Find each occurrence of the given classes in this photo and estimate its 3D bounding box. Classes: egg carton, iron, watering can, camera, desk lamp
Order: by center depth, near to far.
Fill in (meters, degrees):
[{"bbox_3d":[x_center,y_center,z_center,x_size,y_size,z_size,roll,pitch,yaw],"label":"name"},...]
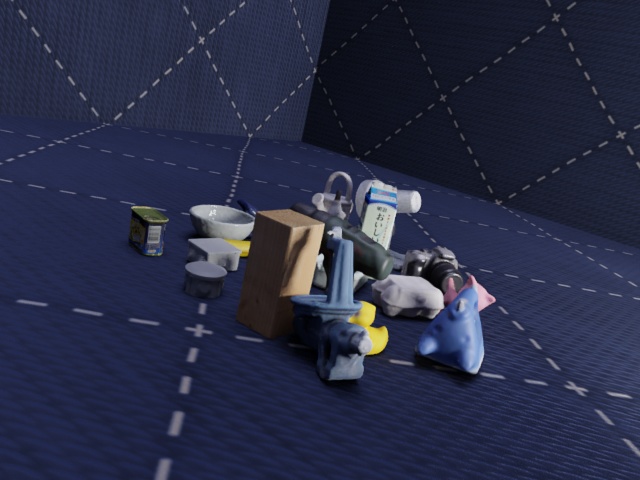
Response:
[{"bbox_3d":[0.268,0.150,1.086,0.118,0.141,0.259,18,16,19],"label":"iron"},{"bbox_3d":[0.192,0.124,1.252,0.151,0.069,0.107,6,17,-23],"label":"egg carton"},{"bbox_3d":[0.296,0.076,1.449,0.143,0.101,0.136,9,16,-14],"label":"camera"},{"bbox_3d":[0.190,-0.050,1.598,0.202,0.213,0.118,23,19,34],"label":"desk lamp"},{"bbox_3d":[0.044,-0.109,1.725,0.100,0.194,0.173,17,16,15],"label":"watering can"}]

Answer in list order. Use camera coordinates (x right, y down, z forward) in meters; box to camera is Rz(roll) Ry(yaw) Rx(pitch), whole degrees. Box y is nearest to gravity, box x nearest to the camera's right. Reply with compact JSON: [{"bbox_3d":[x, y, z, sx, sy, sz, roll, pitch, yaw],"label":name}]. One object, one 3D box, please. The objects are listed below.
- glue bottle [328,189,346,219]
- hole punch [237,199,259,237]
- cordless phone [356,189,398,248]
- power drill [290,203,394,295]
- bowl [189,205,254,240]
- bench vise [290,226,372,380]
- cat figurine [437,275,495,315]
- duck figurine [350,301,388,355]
[{"bbox_3d":[0.036,-0.054,1.561,0.078,0.173,0.037,5,17,-25],"label":"glue bottle"},{"bbox_3d":[-0.177,-0.059,1.565,0.101,0.091,0.108,3,18,-31],"label":"hole punch"},{"bbox_3d":[0.164,-0.068,1.695,0.148,0.185,0.093,-4,22,-46],"label":"cordless phone"},{"bbox_3d":[0.020,0.056,1.092,0.228,0.208,0.076,20,17,24],"label":"power drill"},{"bbox_3d":[-0.247,-0.031,1.438,0.167,0.075,0.167,12,15,-3],"label":"bowl"},{"bbox_3d":[0.039,0.100,0.926,0.122,0.220,0.206,-3,22,-44],"label":"bench vise"},{"bbox_3d":[0.314,0.128,1.248,0.067,0.118,0.127,4,18,-29],"label":"cat figurine"},{"bbox_3d":[0.076,0.153,1.025,0.105,0.086,0.077,8,16,-15],"label":"duck figurine"}]
